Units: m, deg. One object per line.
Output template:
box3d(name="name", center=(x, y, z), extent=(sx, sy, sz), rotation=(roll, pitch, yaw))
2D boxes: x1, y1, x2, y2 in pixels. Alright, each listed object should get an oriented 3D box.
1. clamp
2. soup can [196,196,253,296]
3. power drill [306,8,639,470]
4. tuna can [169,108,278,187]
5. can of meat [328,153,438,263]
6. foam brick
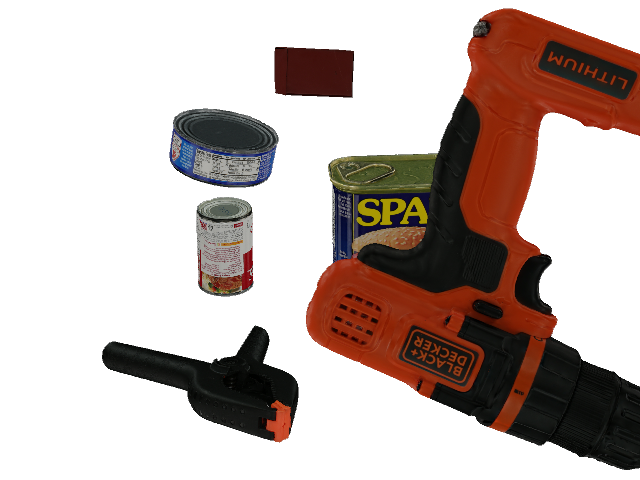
box3d(name="clamp", center=(-0.073, 0.119, 0.931), extent=(0.164, 0.036, 0.210), rotation=(-8, 18, -36))
box3d(name="soup can", center=(-0.115, 0.007, 1.285), extent=(0.068, 0.102, 0.068), rotation=(1, 26, -1))
box3d(name="power drill", center=(0.106, 0.000, 0.503), extent=(0.184, 0.188, 0.057), rotation=(22, 7, 3))
box3d(name="tuna can", center=(-0.079, -0.075, 0.864), extent=(0.086, 0.034, 0.086), rotation=(10, 26, -5))
box3d(name="can of meat", center=(0.057, -0.009, 0.711), extent=(0.102, 0.084, 0.057), rotation=(-2, 24, -3))
box3d(name="foam brick", center=(-0.007, -0.184, 1.167), extent=(0.078, 0.051, 0.053), rotation=(0, 11, -16))
